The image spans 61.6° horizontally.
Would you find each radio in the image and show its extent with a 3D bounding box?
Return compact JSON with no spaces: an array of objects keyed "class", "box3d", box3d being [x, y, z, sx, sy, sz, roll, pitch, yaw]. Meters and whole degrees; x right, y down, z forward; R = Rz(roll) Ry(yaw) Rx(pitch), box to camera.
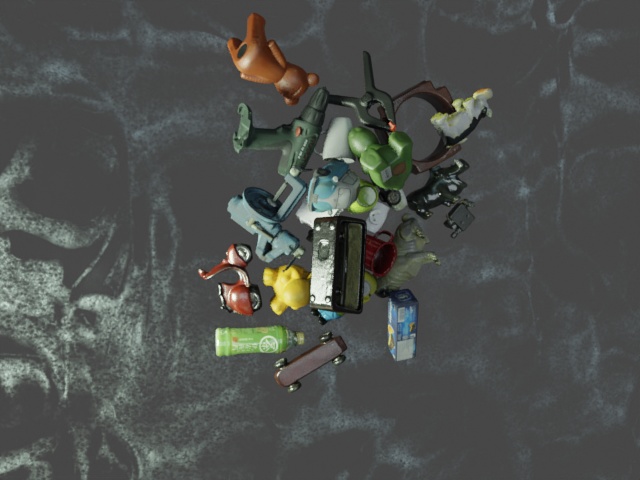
[{"class":"radio","box3d":[0.044,0.057,1.268,0.131,0.073,0.229,13,77,-52]}]

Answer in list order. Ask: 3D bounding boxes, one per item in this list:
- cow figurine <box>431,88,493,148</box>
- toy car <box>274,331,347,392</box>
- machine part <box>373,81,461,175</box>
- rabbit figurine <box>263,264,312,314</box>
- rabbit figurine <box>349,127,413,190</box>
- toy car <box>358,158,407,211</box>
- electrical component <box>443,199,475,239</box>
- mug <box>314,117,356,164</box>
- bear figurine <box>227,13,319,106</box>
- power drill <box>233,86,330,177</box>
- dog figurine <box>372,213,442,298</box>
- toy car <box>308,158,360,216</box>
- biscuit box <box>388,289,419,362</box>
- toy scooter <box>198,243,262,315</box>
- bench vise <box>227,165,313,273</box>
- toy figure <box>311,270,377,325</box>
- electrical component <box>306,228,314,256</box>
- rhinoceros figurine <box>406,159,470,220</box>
[{"class":"cow figurine","box3d":[0.363,-0.299,1.319,0.167,0.068,0.098,-33,109,-5]},{"class":"toy car","box3d":[-0.025,0.314,1.398,0.202,0.053,0.089,-31,93,-4]},{"class":"machine part","box3d":[0.252,-0.285,1.373,0.201,0.087,0.200,-31,103,-9]},{"class":"rabbit figurine","box3d":[-0.052,0.125,1.307,0.162,0.173,0.121,-6,95,-8]},{"class":"rabbit figurine","box3d":[0.139,-0.202,1.258,0.121,0.170,0.159,-40,143,0]},{"class":"toy car","box3d":[0.157,-0.164,1.371,0.056,0.073,0.201,-31,103,-5]},{"class":"electrical component","box3d":[0.378,-0.063,1.450,0.102,0.045,0.078,-42,102,-6]},{"class":"mug","box3d":[0.040,-0.249,1.338,0.110,0.080,0.107,5,87,21]},{"class":"bear figurine","box3d":[-0.106,-0.416,1.269,0.195,0.120,0.132,16,49,-39]},{"class":"power drill","box3d":[-0.094,-0.266,1.269,0.207,0.086,0.231,3,113,-35]},{"class":"dog figurine","box3d":[0.198,0.042,1.404,0.191,0.121,0.172,-28,63,12]},{"class":"toy car","box3d":[0.041,-0.120,1.257,0.103,0.162,0.109,24,127,17]},{"class":"biscuit box","box3d":[0.214,0.222,1.399,0.059,0.063,0.202,-11,125,-11]},{"class":"toy scooter","box3d":[-0.220,0.104,1.315,0.135,0.075,0.183,-13,97,-12]},{"class":"bench vise","box3d":[-0.098,-0.066,1.275,0.224,0.129,0.240,43,117,9]},{"class":"toy figure","box3d":[0.063,0.144,1.376,0.180,0.089,0.082,-41,95,17]},{"class":"electrical component","box3d":[-0.003,-0.004,1.379,0.063,0.021,0.094,34,89,-15]},{"class":"rhinoceros figurine","box3d":[0.315,-0.135,1.411,0.190,0.073,0.112,-37,80,2]}]
